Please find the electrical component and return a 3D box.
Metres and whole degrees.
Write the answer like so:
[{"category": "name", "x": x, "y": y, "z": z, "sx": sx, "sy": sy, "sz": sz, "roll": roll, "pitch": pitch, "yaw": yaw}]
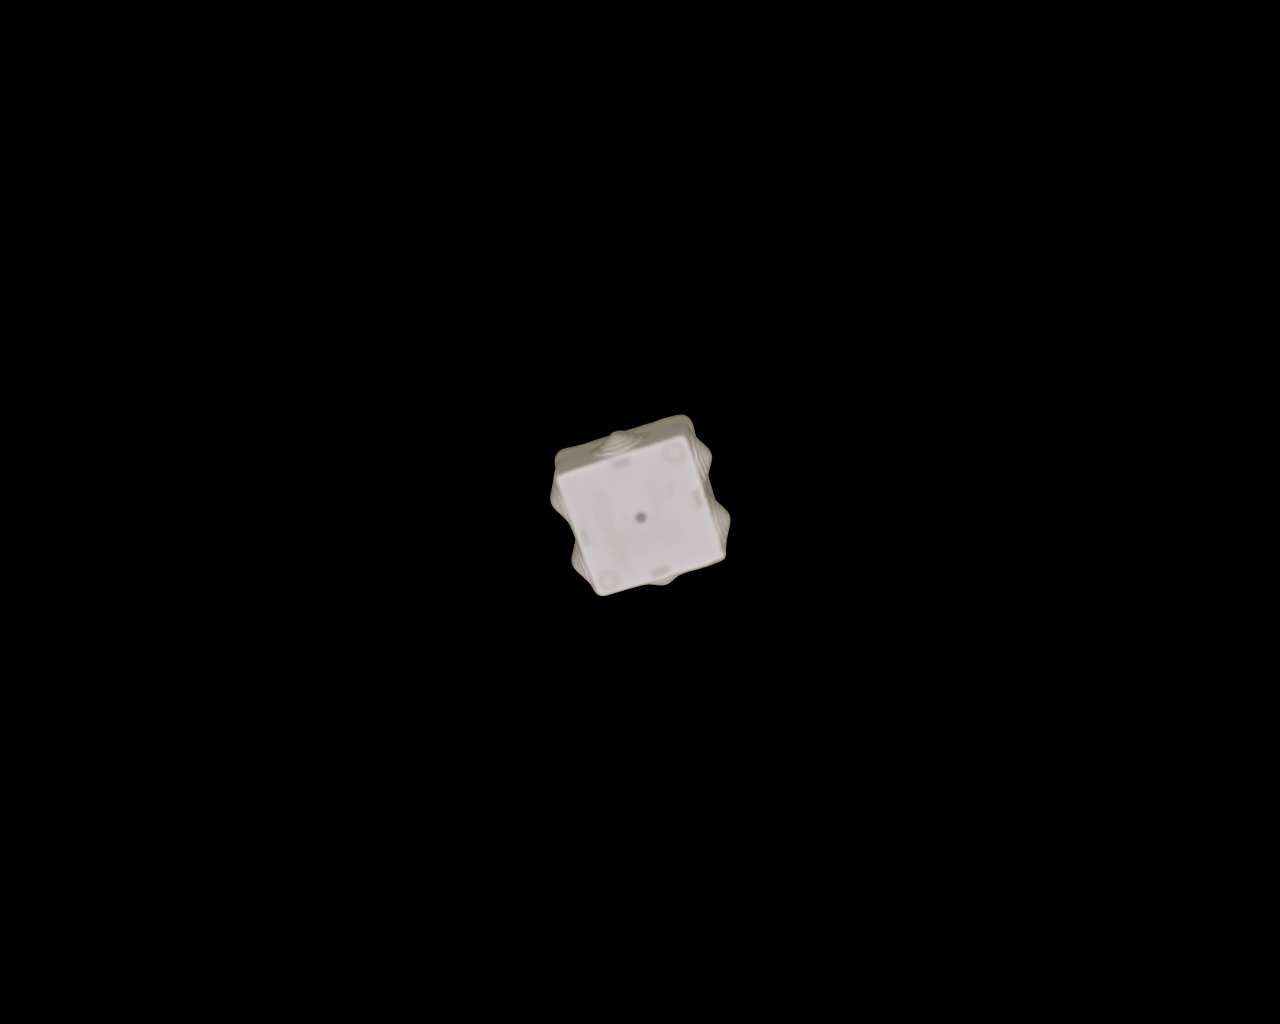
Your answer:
[{"category": "electrical component", "x": 0.001, "y": -0.003, "z": 0.650, "sx": 0.100, "sy": 0.099, "sz": 0.048, "roll": -17, "pitch": 16, "yaw": 5}]
